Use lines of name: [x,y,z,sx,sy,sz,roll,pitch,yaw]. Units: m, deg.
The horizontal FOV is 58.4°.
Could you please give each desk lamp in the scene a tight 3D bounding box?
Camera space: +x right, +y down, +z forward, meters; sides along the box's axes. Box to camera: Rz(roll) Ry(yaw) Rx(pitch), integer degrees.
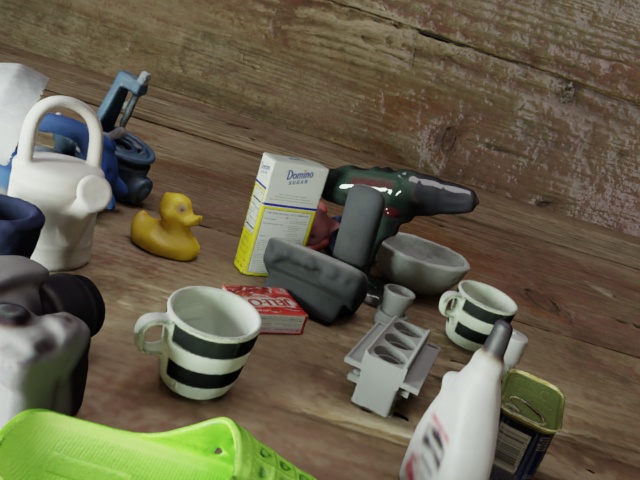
desk lamp: [-0.440,-0.122,0.668,0.204,0.213,0.117,9,18,-26]

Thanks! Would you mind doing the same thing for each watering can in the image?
watering can: [-0.299,-0.068,0.667,0.172,0.194,0.101,22,17,16]

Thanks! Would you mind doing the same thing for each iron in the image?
iron: [-0.415,-0.127,0.840,0.258,0.141,0.118,14,16,-11]

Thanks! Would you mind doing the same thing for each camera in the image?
camera: [-0.230,0.067,0.459,0.142,0.101,0.137,23,17,20]

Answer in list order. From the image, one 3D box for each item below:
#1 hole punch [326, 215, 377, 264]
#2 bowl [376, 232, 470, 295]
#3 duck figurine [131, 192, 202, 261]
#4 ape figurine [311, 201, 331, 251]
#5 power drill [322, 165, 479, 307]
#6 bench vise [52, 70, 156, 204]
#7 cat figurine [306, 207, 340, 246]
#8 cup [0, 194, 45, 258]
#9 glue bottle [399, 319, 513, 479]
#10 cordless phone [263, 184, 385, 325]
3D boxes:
hole punch: [0.059,-0.016,1.049,0.109,0.091,0.100,8,18,-28]
bowl: [0.164,0.047,0.974,0.167,0.075,0.167,16,16,-4]
duck figurine: [-0.214,-0.027,0.814,0.104,0.086,0.078,20,16,11]
ape figurine: [-0.014,-0.025,1.000,0.078,0.092,0.076,12,17,-17]
power drill: [0.097,-0.012,0.860,0.229,0.208,0.076,22,17,16]
bench vise: [-0.364,-0.188,0.952,0.207,0.220,0.121,16,16,-4]
cat figurine: [-0.036,-0.022,0.921,0.127,0.118,0.067,26,18,27]
cup: [-0.333,0.005,0.570,0.092,0.095,0.117,2,22,-42]
glue bottle: [0.111,0.138,0.441,0.037,0.173,0.078,11,17,-19]
cordless phone: [0.007,0.003,0.762,0.147,0.185,0.094,21,16,12]
